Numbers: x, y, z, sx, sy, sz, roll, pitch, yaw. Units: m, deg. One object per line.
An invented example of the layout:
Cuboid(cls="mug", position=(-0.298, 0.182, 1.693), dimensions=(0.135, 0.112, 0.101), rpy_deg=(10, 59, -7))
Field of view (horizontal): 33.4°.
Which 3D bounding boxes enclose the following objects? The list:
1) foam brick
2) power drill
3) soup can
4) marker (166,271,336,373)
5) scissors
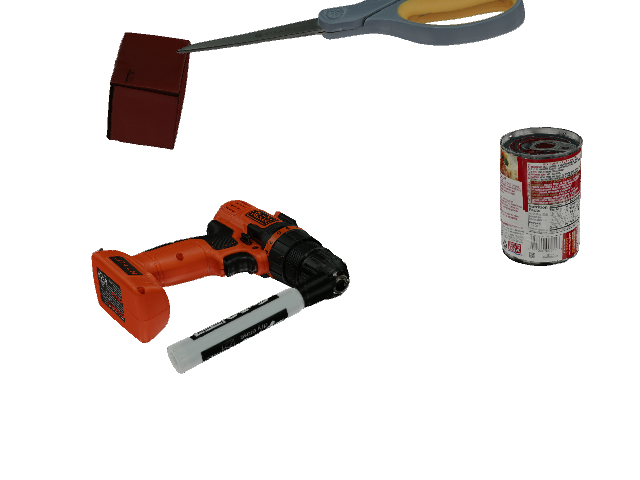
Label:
Cuboid(cls="foam brick", position=(-0.131, -0.116, 0.814), dimensions=(0.053, 0.051, 0.078), rpy_deg=(8, 40, -5))
Cuboid(cls="power drill", position=(-0.091, 0.028, 0.939), dimensions=(0.187, 0.057, 0.185), rpy_deg=(-18, 27, -31))
Cuboid(cls="soup can", position=(0.188, -0.037, 0.910), dimensions=(0.068, 0.102, 0.068), rpy_deg=(-4, 25, 2))
Cuboid(cls="marker", position=(-0.041, 0.050, 0.686), dimensions=(0.121, 0.020, 0.020), rpy_deg=(-26, 10, -23))
Cuboid(cls="scissors", position=(0.021, -0.140, 0.633), dimensions=(0.202, 0.016, 0.096), rpy_deg=(2, 43, 19))
